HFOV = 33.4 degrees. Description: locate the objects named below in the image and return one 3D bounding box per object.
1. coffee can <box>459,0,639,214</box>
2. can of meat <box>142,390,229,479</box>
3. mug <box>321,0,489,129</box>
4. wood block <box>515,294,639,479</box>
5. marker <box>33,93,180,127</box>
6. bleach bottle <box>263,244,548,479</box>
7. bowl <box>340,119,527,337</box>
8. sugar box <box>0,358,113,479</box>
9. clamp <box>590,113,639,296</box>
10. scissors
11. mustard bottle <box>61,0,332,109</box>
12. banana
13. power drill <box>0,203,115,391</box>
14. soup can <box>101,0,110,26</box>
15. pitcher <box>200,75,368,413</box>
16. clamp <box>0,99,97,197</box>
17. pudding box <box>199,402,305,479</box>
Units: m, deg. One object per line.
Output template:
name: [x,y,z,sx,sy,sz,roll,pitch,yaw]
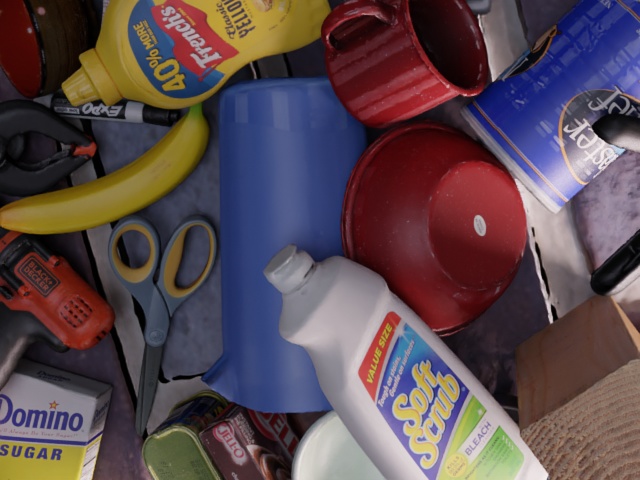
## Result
coffee can: [0.185,-0.103,0.760,0.140,0.102,0.103,-43,90,13]
can of meat: [-0.094,0.183,0.864,0.057,0.084,0.102,-28,92,14]
mug: [0.050,-0.131,0.737,0.082,0.117,0.093,-23,60,39]
wood block: [0.197,0.113,0.738,0.090,0.206,0.091,-36,91,13]
marker: [-0.173,-0.106,0.867,0.121,0.020,0.020,6,100,9]
bleach bottle: [0.049,0.105,0.733,0.102,0.068,0.250,-48,109,-15]
bowl: [0.096,-0.009,0.768,0.161,0.055,0.162,1,88,-32]
sugar box: [-0.243,0.198,0.913,0.093,0.048,0.176,15,102,8]
clamp: [0.282,-0.040,0.762,0.209,0.036,0.164,-14,134,-10]
scissors: [-0.151,0.064,0.880,0.096,0.016,0.202,23,104,-17]
mustard bottle: [-0.093,-0.147,0.746,0.191,0.058,0.096,-29,118,-3]
banana: [-0.161,-0.050,0.853,0.198,0.037,0.069,-32,122,8]
power drill: [-0.289,0.065,0.865,0.184,0.057,0.187,41,81,11]
soup can: [-0.137,-0.168,0.827,0.068,0.068,0.102,9,100,9]
pitcher: [-0.005,0.001,0.808,0.145,0.149,0.243,-1,95,25]
clamp: [-0.268,-0.063,0.849,0.171,0.039,0.120,7,113,-18]
pudding box: [-0.039,0.176,0.849,0.039,0.090,0.113,-27,94,24]
